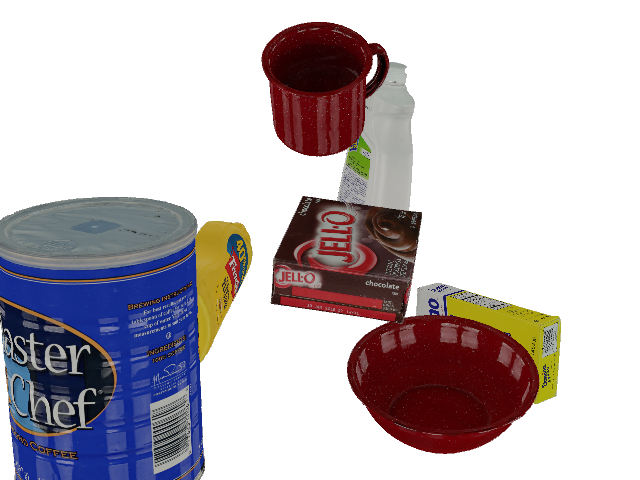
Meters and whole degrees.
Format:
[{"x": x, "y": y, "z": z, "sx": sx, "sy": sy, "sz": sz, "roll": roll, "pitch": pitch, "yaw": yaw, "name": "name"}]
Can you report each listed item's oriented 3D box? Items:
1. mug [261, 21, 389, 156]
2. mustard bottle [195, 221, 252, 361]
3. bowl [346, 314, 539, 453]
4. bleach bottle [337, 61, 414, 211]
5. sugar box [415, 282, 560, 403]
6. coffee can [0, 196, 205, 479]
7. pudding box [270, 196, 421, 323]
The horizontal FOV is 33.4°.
[{"x": 0.008, "y": -0.133, "z": 0.924, "sx": 0.117, "sy": 0.093, "sz": 0.081, "roll": -28, "pitch": -34, "yaw": -19, "name": "mug"}, {"x": -0.112, "y": 0.035, "z": 1.103, "sx": 0.058, "sy": 0.096, "sz": 0.191, "roll": 5, "pitch": 31, "yaw": 11, "name": "mustard bottle"}, {"x": 0.103, "y": 0.131, "z": 0.912, "sx": 0.162, "sy": 0.055, "sz": 0.162, "roll": 0, "pitch": 32, "yaw": 0, "name": "bowl"}, {"x": 0.063, "y": -0.066, "z": 1.160, "sx": 0.068, "sy": 0.251, "sz": 0.103, "roll": -2, "pitch": 23, "yaw": -28, "name": "bleach bottle"}, {"x": 0.184, "y": 0.112, "z": 1.200, "sx": 0.177, "sy": 0.093, "sz": 0.048, "roll": 13, "pitch": 18, "yaw": 43, "name": "sugar box"}, {"x": -0.113, "y": 0.058, "z": 0.557, "sx": 0.103, "sy": 0.140, "sz": 0.103, "roll": 0, "pitch": 18, "yaw": 0, "name": "coffee can"}, {"x": 0.020, "y": 0.011, "z": 0.733, "sx": 0.090, "sy": 0.039, "sz": 0.113, "roll": 9, "pitch": 24, "yaw": 6, "name": "pudding box"}]
